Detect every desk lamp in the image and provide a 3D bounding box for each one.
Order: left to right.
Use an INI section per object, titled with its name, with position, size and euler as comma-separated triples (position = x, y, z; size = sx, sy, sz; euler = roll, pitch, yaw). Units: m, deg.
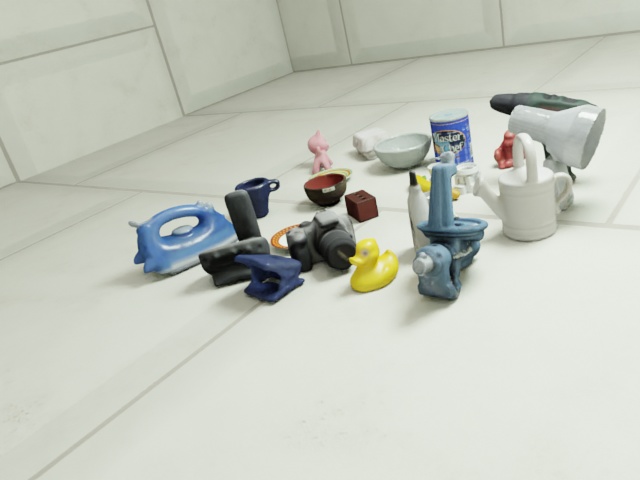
[desk lamp]
position = 0.461, -0.167, 1.150
size = 0.202, 0.214, 0.118
euler = 9, 32, 41

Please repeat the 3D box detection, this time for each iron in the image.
[iron]
position = -0.313, -0.023, 1.335
size = 0.259, 0.142, 0.118
euler = -27, 27, -27

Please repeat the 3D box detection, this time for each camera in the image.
[camera]
position = 0.011, 0.004, 1.153
size = 0.143, 0.101, 0.136
euler = -17, 24, -9

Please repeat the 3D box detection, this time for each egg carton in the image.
[egg carton]
position = 0.163, -0.303, 1.791
size = 0.107, 0.069, 0.150
euler = -18, 24, -9

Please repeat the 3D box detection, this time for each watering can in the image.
[watering can]
position = 0.379, -0.102, 1.074
size = 0.173, 0.194, 0.100
euler = -19, 24, -12

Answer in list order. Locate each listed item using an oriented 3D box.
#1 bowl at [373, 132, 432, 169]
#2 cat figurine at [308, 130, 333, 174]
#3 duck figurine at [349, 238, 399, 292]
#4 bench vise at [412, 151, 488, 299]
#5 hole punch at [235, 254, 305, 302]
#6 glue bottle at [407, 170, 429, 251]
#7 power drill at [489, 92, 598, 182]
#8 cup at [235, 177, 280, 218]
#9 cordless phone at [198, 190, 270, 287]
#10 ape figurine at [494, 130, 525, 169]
[bowl]
position = 0.237, -0.245, 1.616
size = 0.167, 0.075, 0.167
euler = -11, 24, 5
[cat figurine]
position = -0.004, -0.278, 1.764
size = 0.067, 0.118, 0.127
euler = -12, 24, 4
[duck figurine]
position = 0.095, 0.036, 1.055
size = 0.105, 0.086, 0.077
euler = -27, 27, -28
[bench vise]
position = 0.216, -0.025, 0.957
size = 0.121, 0.220, 0.207
euler = -5, 25, 19
[hole punch]
position = -0.098, 0.055, 1.110
size = 0.108, 0.091, 0.101
euler = 11, 34, 43
[glue bottle]
position = 0.188, -0.052, 1.092
size = 0.037, 0.173, 0.078
euler = -14, 24, -2
[power drill]
position = 0.496, -0.228, 1.272
size = 0.228, 0.209, 0.076
euler = 5, 30, 35
[cup]
position = -0.155, -0.110, 1.501
size = 0.117, 0.095, 0.091
euler = -13, 24, 2
[cordless phone]
position = -0.187, -0.009, 1.183
size = 0.147, 0.185, 0.094
euler = -16, 24, -5
[ape figurine]
position = 0.478, -0.233, 1.439
size = 0.077, 0.092, 0.076
euler = 7, 31, 38
